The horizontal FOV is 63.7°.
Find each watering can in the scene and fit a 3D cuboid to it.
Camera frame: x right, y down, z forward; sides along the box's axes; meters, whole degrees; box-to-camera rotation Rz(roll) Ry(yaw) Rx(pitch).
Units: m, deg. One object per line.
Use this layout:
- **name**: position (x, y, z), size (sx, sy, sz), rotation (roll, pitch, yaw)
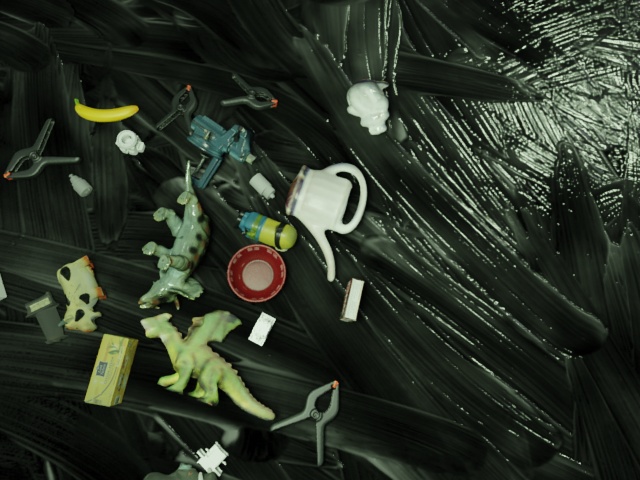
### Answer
- **watering can**: position (0.004, -0.074, 1.469), size (0.224, 0.102, 0.352), rotation (19, 74, 3)

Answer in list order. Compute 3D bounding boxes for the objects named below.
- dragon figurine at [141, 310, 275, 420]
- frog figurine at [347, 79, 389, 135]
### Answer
- **dragon figurine**: position (-0.284, 0.301, 1.358), size (0.410, 0.120, 0.247), rotation (17, 67, 0)
- **frog figurine**: position (0.145, -0.401, 1.566), size (0.137, 0.122, 0.160), rotation (-1, 83, 30)
